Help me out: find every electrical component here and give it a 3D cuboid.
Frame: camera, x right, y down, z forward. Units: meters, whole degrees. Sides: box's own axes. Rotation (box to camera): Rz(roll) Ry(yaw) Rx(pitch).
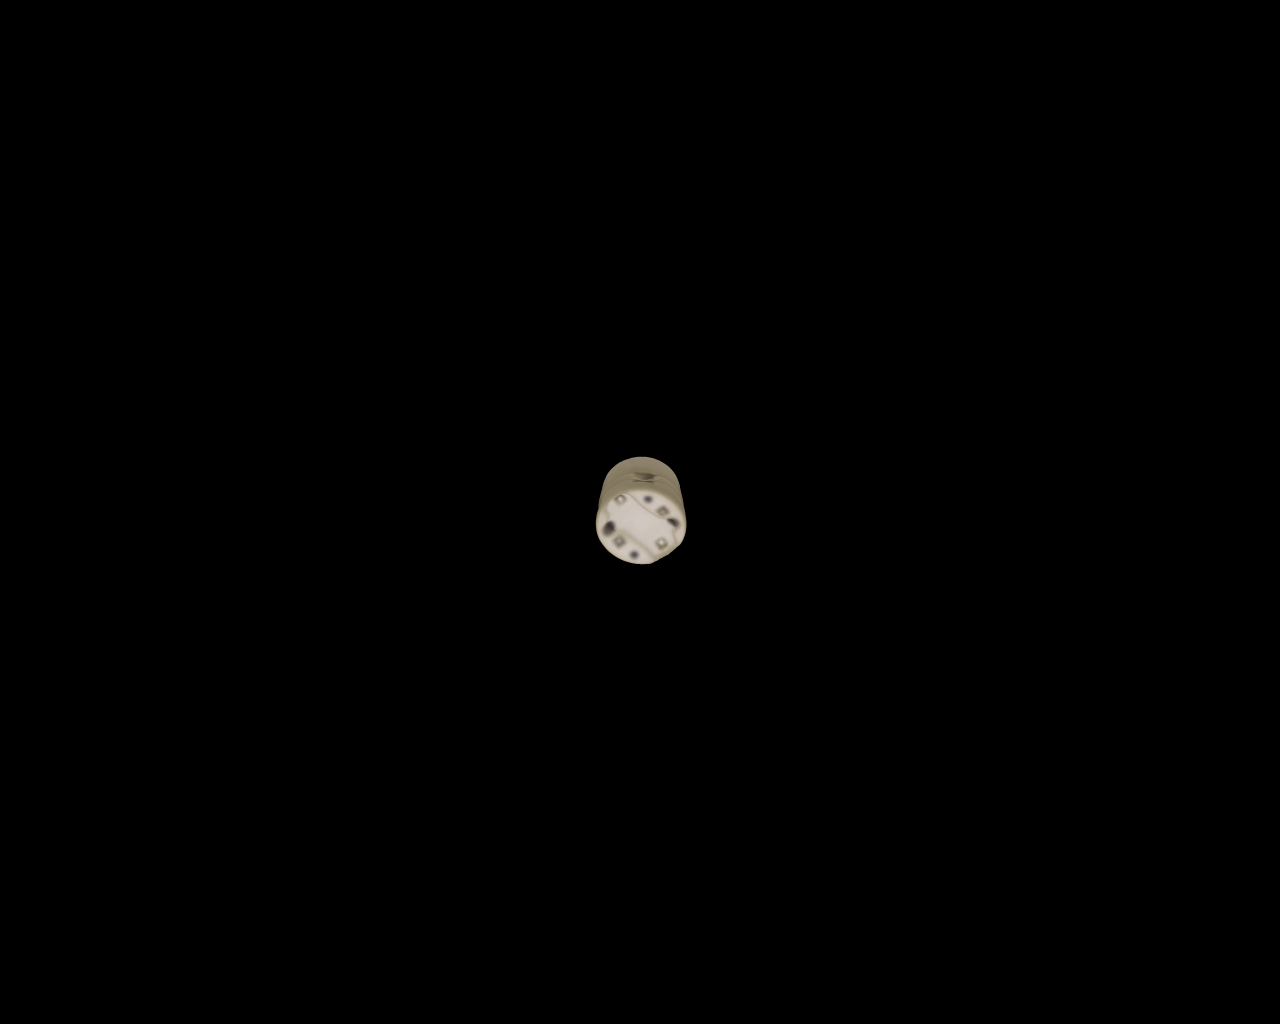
[{"bbox_3d":[0.001,-0.003,0.650,0.055,0.055,0.047,0,31,0],"label":"electrical component"}]
